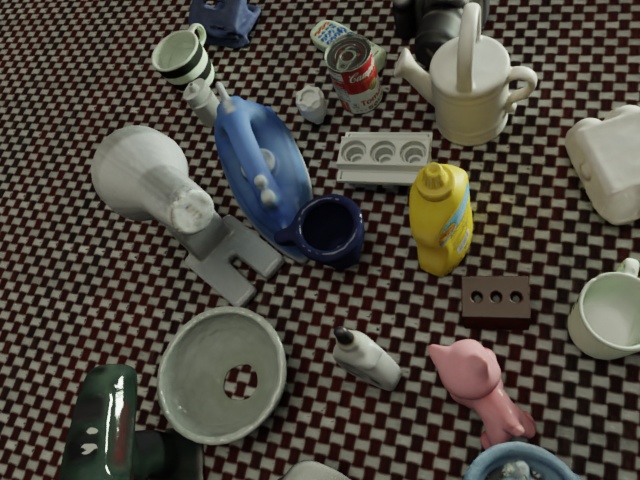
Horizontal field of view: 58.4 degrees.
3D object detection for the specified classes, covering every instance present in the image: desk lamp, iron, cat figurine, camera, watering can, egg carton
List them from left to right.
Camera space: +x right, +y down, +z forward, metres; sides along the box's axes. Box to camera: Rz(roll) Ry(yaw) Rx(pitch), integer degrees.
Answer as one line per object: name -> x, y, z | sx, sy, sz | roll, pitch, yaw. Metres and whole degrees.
desk lamp -> -0.172, -0.034, 0.747 | 0.202, 0.214, 0.118 | 35, 79, 27
iron -> -0.082, -0.098, 0.792 | 0.118, 0.142, 0.258 | -27, 61, 3
camera -> 0.169, -0.335, 0.853 | 0.142, 0.101, 0.137 | 12, 70, 21
watering can -> 0.184, -0.214, 0.739 | 0.172, 0.194, 0.101 | -12, 63, 11
cat figurine -> 0.174, 0.159, 0.612 | 0.067, 0.118, 0.127 | -34, 61, -1
egg carton -> 0.370, -0.092, 0.700 | 0.107, 0.069, 0.150 | -18, 62, 7

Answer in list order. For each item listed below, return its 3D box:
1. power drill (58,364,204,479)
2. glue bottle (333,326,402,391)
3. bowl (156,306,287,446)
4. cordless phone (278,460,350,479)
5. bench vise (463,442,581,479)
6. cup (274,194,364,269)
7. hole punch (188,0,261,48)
power drill -> -0.203, 0.259, 0.623 | 0.075, 0.209, 0.229 | -16, 62, 9
glue bottle -> 0.043, 0.125, 0.634 | 0.078, 0.173, 0.037 | 22, 74, 24
bowl -> -0.111, 0.172, 0.714 | 0.167, 0.075, 0.167 | -6, 64, 13
cordless phone -> -0.032, 0.295, 0.570 | 0.094, 0.185, 0.148 | 19, 73, 23
bench vise -> 0.153, 0.263, 0.512 | 0.207, 0.220, 0.121 | -33, 61, 0
cup -> 0.007, 0.003, 0.746 | 0.117, 0.095, 0.091 | -11, 63, 11
hole punch -> -0.169, -0.397, 0.985 | 0.108, 0.091, 0.101 | 15, 71, 22
